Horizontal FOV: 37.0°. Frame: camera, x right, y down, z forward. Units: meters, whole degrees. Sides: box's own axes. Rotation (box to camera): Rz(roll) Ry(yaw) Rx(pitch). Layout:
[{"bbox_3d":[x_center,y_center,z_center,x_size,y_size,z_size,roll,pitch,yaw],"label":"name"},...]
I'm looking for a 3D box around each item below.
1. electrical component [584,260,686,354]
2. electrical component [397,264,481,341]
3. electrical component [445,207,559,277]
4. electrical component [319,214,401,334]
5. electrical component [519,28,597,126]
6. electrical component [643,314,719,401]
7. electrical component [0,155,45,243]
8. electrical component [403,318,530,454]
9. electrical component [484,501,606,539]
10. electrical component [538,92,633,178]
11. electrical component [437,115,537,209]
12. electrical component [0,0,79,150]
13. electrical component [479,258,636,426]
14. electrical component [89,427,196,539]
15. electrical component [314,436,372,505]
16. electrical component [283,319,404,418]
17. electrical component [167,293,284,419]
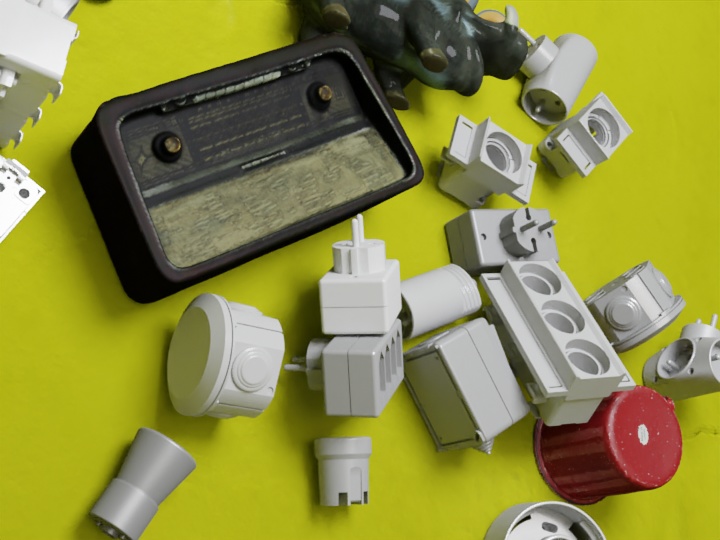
[{"bbox_3d":[0.229,0.033,0.909,0.080,0.080,0.051,-33,88,-34],"label":"electrical component"},{"bbox_3d":[0.058,0.022,0.829,0.081,0.043,0.043,-19,85,-34],"label":"electrical component"},{"bbox_3d":[0.126,-0.027,0.866,0.083,0.076,0.047,-2,76,-32],"label":"electrical component"},{"bbox_3d":[0.000,0.000,0.759,0.065,0.047,0.076,-51,139,-74],"label":"electrical component"},{"bbox_3d":[0.166,-0.182,0.960,0.079,0.043,0.077,40,58,-14],"label":"electrical component"},{"bbox_3d":[0.294,0.073,0.936,0.044,0.077,0.079,35,60,-18],"label":"electrical component"},{"bbox_3d":[-0.231,-0.037,0.659,0.042,0.064,0.081,40,59,-14],"label":"electrical component"},{"bbox_3d":[0.082,0.091,0.810,0.061,0.062,0.096,-26,89,-34],"label":"electrical component"},{"bbox_3d":[0.140,0.225,0.817,0.099,0.064,0.099,6,69,-15],"label":"electrical component"},{"bbox_3d":[0.195,-0.114,0.943,0.042,0.064,0.081,51,56,-7],"label":"electrical component"},{"bbox_3d":[0.100,-0.084,0.875,0.081,0.064,0.042,30,57,-19],"label":"electrical component"},{"bbox_3d":[-0.222,-0.120,0.656,0.063,0.121,0.078,21,65,-27],"label":"electrical component"},{"bbox_3d":[0.146,0.056,0.831,0.079,0.063,0.121,-1,45,-25],"label":"electrical component"},{"bbox_3d":[-0.139,0.137,0.674,0.044,0.044,0.065,40,63,-15],"label":"electrical component"},{"bbox_3d":[-0.012,0.140,0.752,0.040,0.040,0.046,4,79,-30],"label":"electrical component"},{"bbox_3d":[-0.015,0.067,0.757,0.083,0.076,0.047,-43,131,-71],"label":"electrical component"},{"bbox_3d":[-0.090,0.058,0.706,0.051,0.080,0.080,14,68,-33],"label":"electrical component"}]
